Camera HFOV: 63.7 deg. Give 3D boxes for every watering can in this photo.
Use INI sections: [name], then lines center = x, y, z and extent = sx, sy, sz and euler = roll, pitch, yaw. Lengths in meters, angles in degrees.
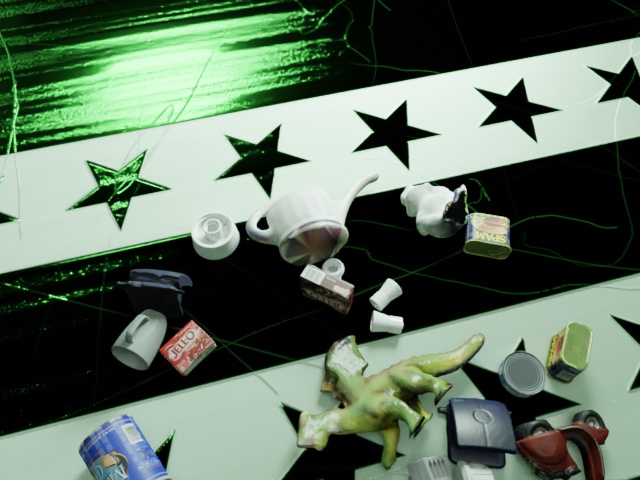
[watering can]
center = 0.004, -0.059, 1.175
extent = 0.348, 0.101, 0.229
euler = -19, 40, -7

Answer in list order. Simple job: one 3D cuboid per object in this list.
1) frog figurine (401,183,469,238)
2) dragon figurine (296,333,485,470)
[frog figurine]
center = 0.262, -0.071, 1.218
extent = 0.159, 0.121, 0.139
euler = 4, 60, 46
[dragon figurine]
center = 0.117, 0.265, 0.996
extent = 0.245, 0.119, 0.416
euler = 32, 54, 28
